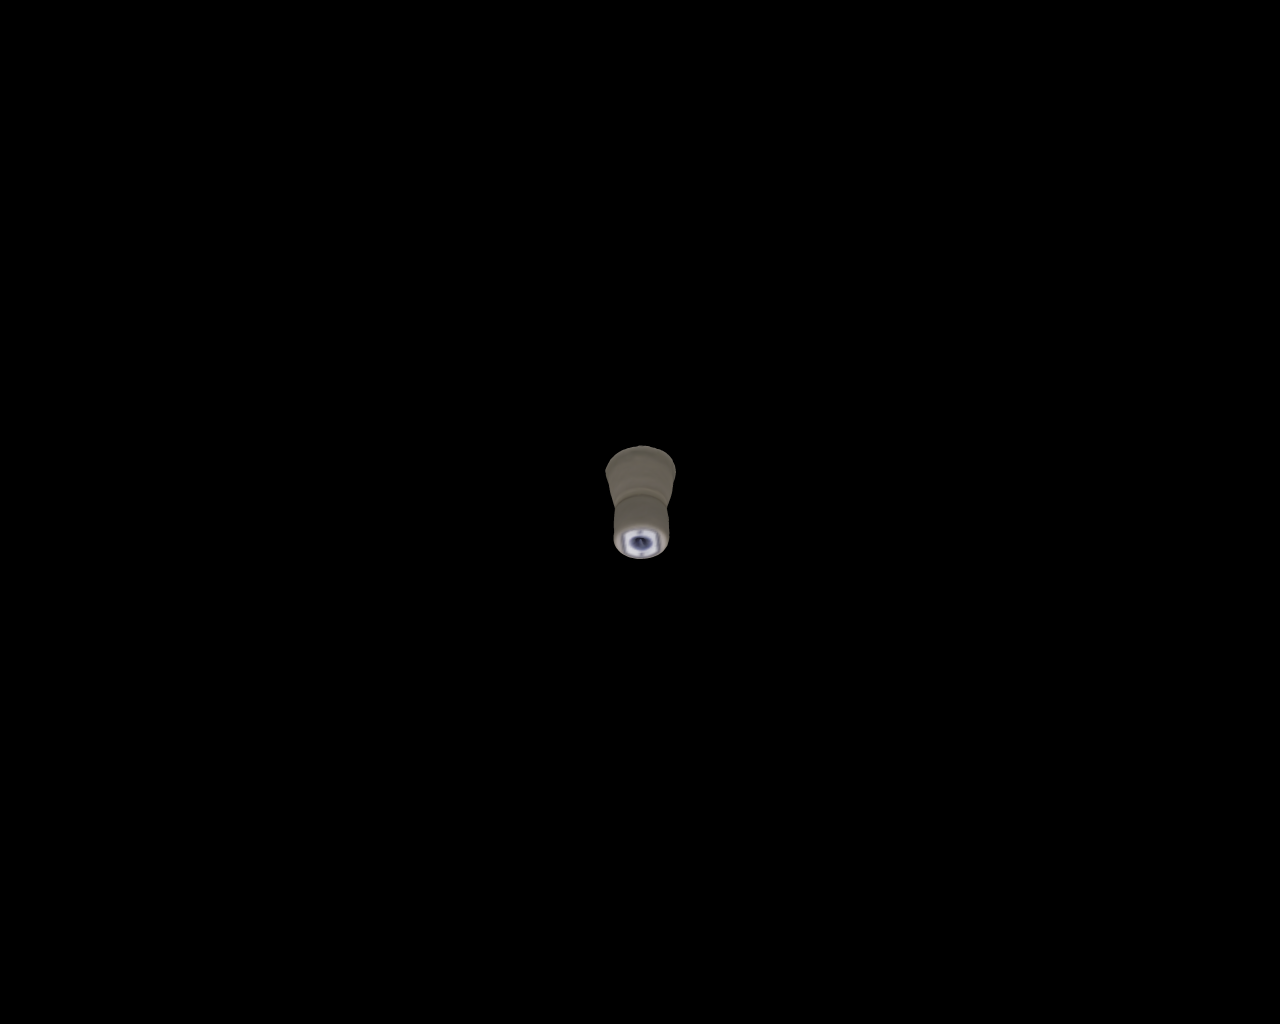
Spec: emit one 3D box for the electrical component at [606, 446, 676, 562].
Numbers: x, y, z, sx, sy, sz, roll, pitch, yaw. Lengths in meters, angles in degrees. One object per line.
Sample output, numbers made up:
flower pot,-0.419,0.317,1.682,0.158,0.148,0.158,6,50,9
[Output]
electrical component,0.001,-0.003,0.650,0.044,0.065,0.044,0,-43,0
